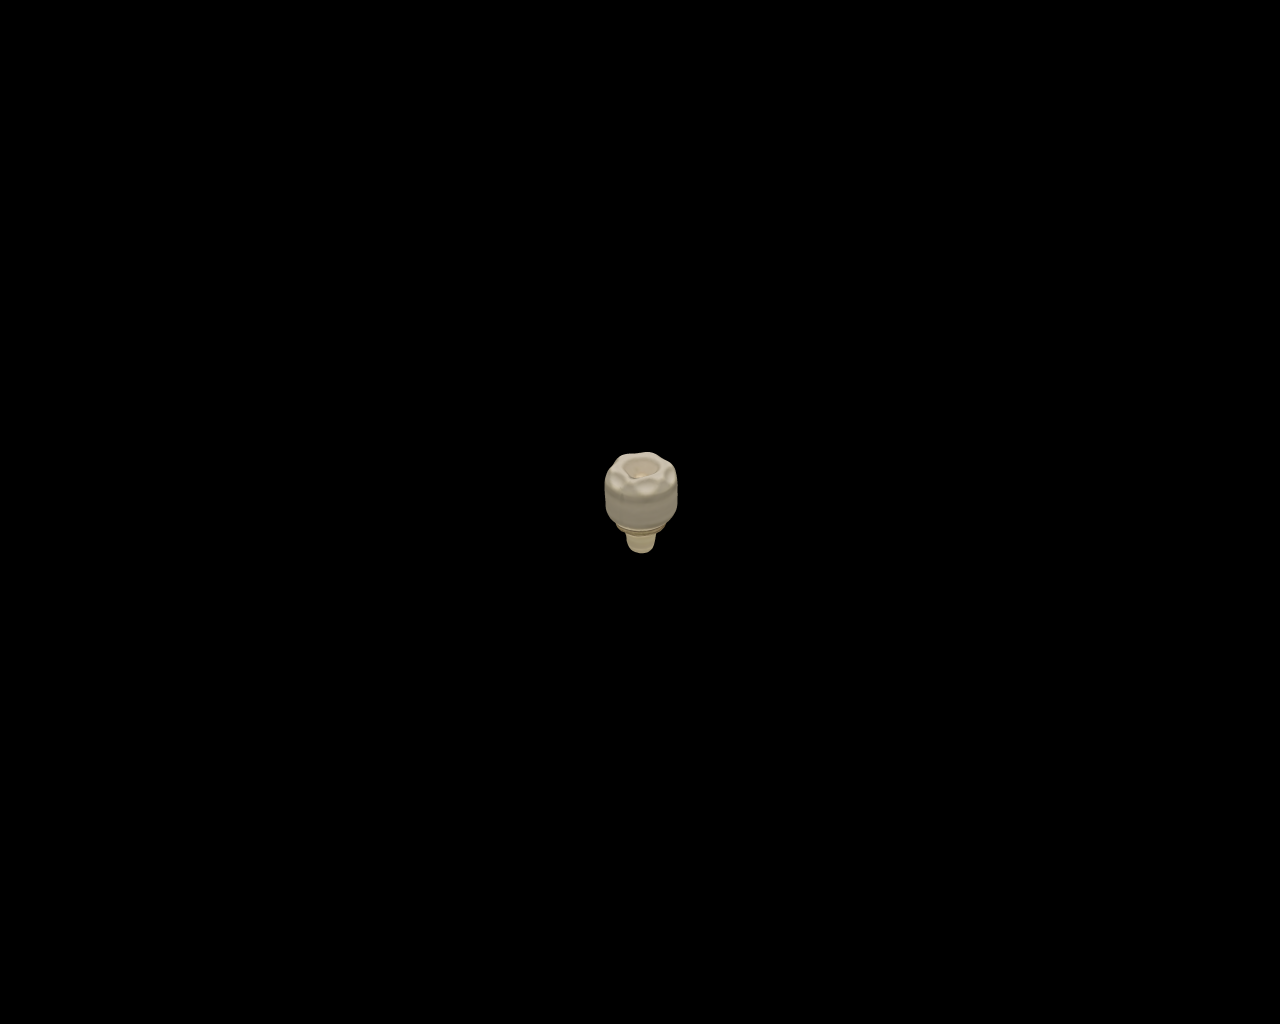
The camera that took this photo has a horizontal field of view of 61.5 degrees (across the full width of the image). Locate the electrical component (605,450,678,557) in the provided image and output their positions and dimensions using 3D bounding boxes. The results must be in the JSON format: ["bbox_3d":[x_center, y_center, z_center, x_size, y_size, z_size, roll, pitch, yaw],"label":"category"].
[{"bbox_3d":[0.001,-0.003,0.650,0.043,0.062,0.043,0,33,0],"label":"electrical component"}]
